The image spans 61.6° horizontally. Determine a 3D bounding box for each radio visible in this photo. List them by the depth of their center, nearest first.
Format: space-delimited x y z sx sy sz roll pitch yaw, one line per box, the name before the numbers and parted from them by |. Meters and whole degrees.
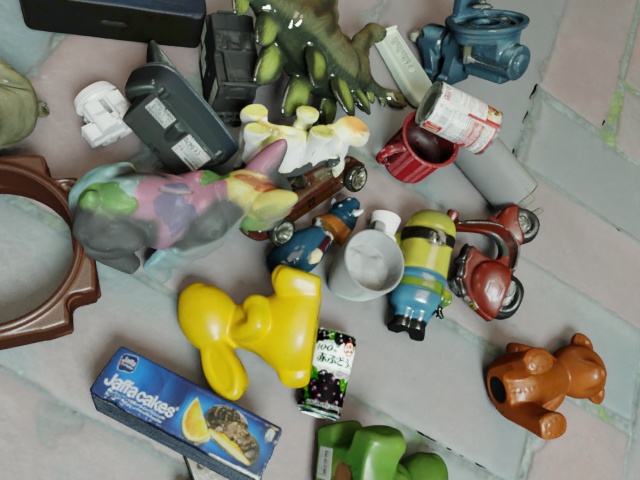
radio | -0.276 -0.346 0.727 0.229 0.073 0.131 0 72 -22

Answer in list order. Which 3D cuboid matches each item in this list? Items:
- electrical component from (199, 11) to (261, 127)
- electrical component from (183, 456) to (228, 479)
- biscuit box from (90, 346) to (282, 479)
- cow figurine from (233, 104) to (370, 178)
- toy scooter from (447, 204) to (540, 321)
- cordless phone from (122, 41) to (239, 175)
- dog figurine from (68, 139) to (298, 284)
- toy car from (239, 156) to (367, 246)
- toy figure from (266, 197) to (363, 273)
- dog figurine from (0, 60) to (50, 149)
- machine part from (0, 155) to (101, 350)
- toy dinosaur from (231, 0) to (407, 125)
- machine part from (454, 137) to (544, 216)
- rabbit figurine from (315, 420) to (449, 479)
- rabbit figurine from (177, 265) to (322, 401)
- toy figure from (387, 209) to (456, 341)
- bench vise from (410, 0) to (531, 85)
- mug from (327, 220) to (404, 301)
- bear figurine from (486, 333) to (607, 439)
electrical component | -0.124 -0.235 0.723 0.058 0.115 0.134 -3 76 -24
electrical component | -0.114 0.259 0.607 0.102 0.045 0.078 -15 80 -24
biscuit box | -0.145 0.192 0.580 0.203 0.062 0.059 26 54 3
cow figurine | -0.022 -0.113 0.675 0.167 0.098 0.068 -2 47 -20
toy scooter | 0.240 0.021 0.795 0.135 0.075 0.184 21 76 -2
cordless phone | -0.184 -0.178 0.700 0.089 0.184 0.146 -33 129 8
dog figurine | -0.134 -0.044 0.593 0.191 0.219 0.108 34 38 -56
toy car | -0.024 -0.067 0.720 0.202 0.053 0.089 -36 44 -24
toy figure | -0.003 -0.004 0.724 0.154 0.057 0.064 -37 68 -24
dog figurine | -0.347 -0.122 0.551 0.172 0.121 0.191 -19 39 -38
machine part | -0.351 0.015 0.575 0.201 0.087 0.201 -9 78 -23
toy dinosaur | -0.017 -0.262 0.701 0.471 0.105 0.198 20 62 -45
machine part | 0.261 -0.127 0.853 0.079 0.079 0.243 -41 91 -26
rabbit figurine | 0.092 0.297 0.635 0.170 0.121 0.159 17 61 -30
rabbit figurine | -0.089 0.107 0.643 0.173 0.122 0.162 12 79 0
toy figure | 0.144 0.044 0.747 0.082 0.089 0.180 26 63 -18
bench vise | 0.228 -0.347 0.818 0.129 0.240 0.224 -18 38 -17
mug | 0.052 0.030 0.708 0.081 0.107 0.109 18 64 -15
bear figurine | 0.341 0.197 0.753 0.196 0.132 0.120 -5 81 -15
